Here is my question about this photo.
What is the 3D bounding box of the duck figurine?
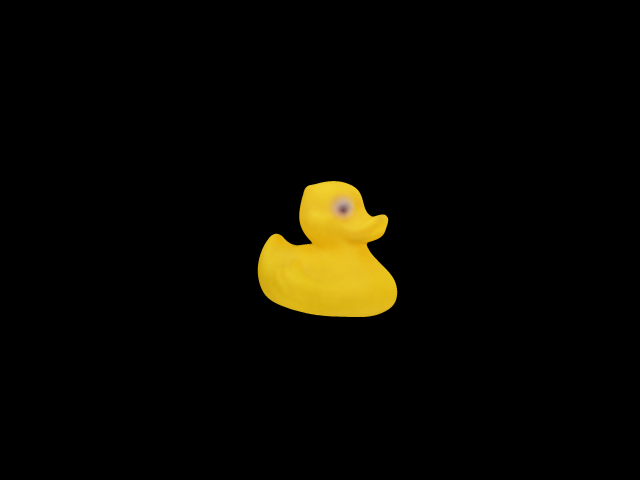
[{"bbox_3d":[0.004,0.001,0.400,0.104,0.086,0.078,7,15,31],"label":"duck figurine"}]
